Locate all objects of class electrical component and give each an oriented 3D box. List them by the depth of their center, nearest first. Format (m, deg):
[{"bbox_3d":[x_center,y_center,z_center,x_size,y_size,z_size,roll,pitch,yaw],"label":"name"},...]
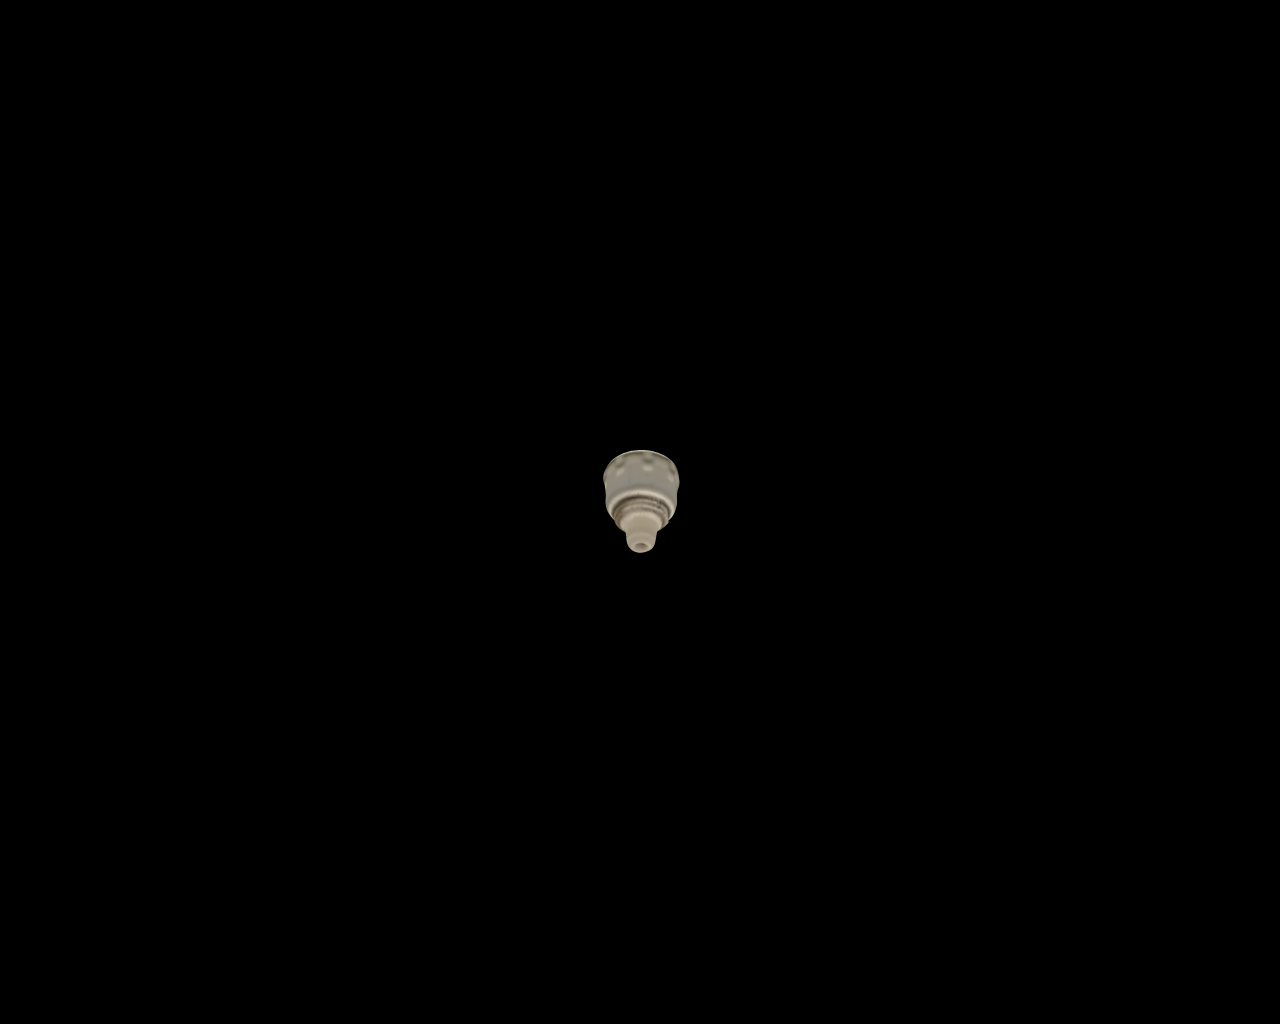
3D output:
[{"bbox_3d":[0.001,-0.003,0.650,0.048,0.062,0.048,0,-37,0],"label":"electrical component"}]
